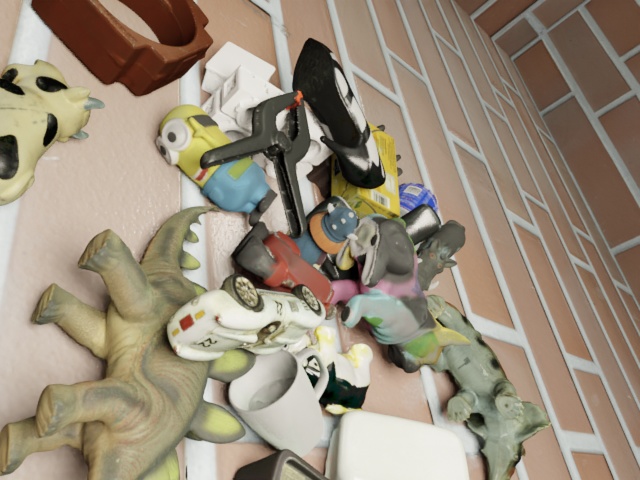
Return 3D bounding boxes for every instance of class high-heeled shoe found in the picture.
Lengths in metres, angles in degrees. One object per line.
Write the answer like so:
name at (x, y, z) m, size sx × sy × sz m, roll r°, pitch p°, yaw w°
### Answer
high-heeled shoe at (0.038, -0.195, 0.823) m, size 0.145 × 0.086 × 0.249 m, roll 24°, pitch 50°, yaw -42°

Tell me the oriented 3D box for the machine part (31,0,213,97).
machine part at (-0.263, -0.306, 0.731) m, size 0.201 × 0.087 × 0.201 m, roll 49°, pitch 35°, yaw -13°

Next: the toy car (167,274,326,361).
toy car at (-0.060, 0.078, 0.512) m, size 0.201 × 0.073 × 0.056 m, roll 19°, pitch 40°, yaw -61°

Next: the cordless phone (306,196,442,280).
cordless phone at (0.077, -0.020, 0.811) m, size 0.146 × 0.184 × 0.089 m, roll 56°, pitch 9°, yaw -1°

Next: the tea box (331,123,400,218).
tea box at (0.075, -0.111, 0.898) m, size 0.098 × 0.068 × 0.170 m, roll 26°, pitch 49°, yaw -32°

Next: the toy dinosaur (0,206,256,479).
toy dinosaur at (-0.160, 0.090, 0.513) m, size 0.198 × 0.105 × 0.472 m, roll 40°, pitch 31°, yaw -35°

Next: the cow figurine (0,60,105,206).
cow figurine at (-0.296, -0.113, 0.527) m, size 0.127 × 0.085 × 0.195 m, roll 26°, pitch 41°, yaw -28°

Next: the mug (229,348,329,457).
mug at (-0.033, 0.177, 0.590) m, size 0.109 × 0.081 × 0.107 m, roll -43°, pitch 127°, yaw -31°

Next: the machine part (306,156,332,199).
machine part at (0.037, -0.141, 0.986) m, size 0.179 × 0.056 × 0.179 m, roll 31°, pitch 40°, yaw -31°

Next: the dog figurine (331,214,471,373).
dog figurine at (0.120, 0.083, 0.749) m, size 0.219 × 0.109 × 0.191 m, roll 24°, pitch 87°, yaw -28°

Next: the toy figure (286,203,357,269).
toy figure at (-0.003, -0.003, 0.729) m, size 0.064 × 0.154 × 0.058 m, roll 39°, pitch 40°, yaw -21°

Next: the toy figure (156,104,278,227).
toy figure at (-0.137, -0.100, 0.716) m, size 0.180 × 0.082 × 0.089 m, roll 40°, pitch 17°, yaw -10°

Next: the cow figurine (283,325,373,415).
cow figurine at (-0.007, 0.159, 0.669) m, size 0.167 × 0.068 × 0.098 m, roll 31°, pitch 47°, yaw -31°

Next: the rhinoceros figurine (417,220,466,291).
rhinoceros figurine at (0.211, 0.034, 0.997) m, size 0.190 × 0.112 × 0.073 m, roll -39°, pitch 99°, yaw -40°

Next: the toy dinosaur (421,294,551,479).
toy dinosaur at (0.240, 0.203, 0.898) m, size 0.192 × 0.131 × 0.405 m, roll 25°, pitch 34°, yaw -61°

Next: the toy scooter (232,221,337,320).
toy scooter at (-0.041, 0.043, 0.655) m, size 0.135 × 0.075 × 0.184 m, roll 38°, pitch 0°, yaw -10°

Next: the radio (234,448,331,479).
radio at (0.004, 0.327, 0.529) m, size 0.229 × 0.073 × 0.131 m, roll 43°, pitch 36°, yaw -17°

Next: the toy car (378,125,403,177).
toy car at (0.130, -0.180, 1.108) m, size 0.089 × 0.053 × 0.202 m, roll 62°, pitch 16°, yaw -17°
